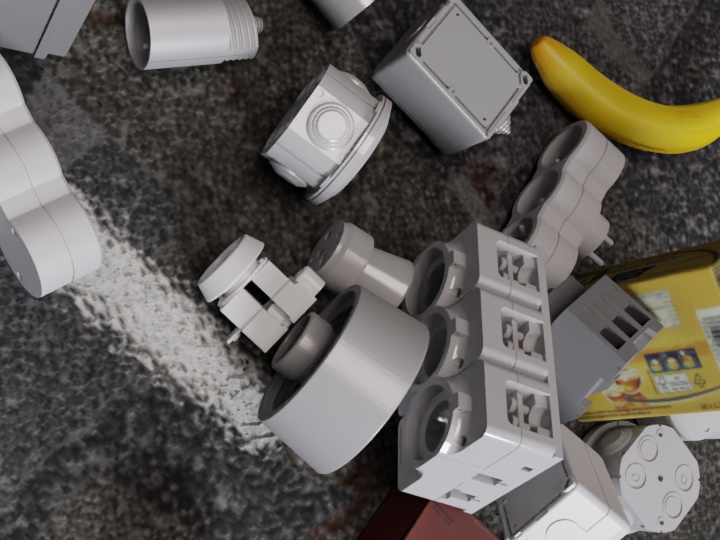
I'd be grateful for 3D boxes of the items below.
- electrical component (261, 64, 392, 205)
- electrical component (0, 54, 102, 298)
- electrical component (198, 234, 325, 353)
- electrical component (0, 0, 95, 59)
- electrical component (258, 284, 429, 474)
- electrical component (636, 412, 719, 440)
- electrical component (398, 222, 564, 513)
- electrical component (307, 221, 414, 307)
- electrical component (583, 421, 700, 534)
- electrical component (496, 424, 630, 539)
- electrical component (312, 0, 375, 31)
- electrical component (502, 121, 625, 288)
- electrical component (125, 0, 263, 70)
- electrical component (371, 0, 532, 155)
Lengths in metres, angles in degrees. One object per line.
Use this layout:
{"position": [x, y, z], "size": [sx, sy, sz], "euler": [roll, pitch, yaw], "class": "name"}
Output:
{"position": [-0.021, -0.085, 0.669], "size": [0.051, 0.080, 0.080], "euler": [36, 67, -13], "class": "electrical component"}
{"position": [-0.204, -0.047, 0.578], "size": [0.074, 0.052, 0.138], "euler": [-30, 95, -29], "class": "electrical component"}
{"position": [-0.063, 0.012, 0.646], "size": [0.055, 0.048, 0.066], "euler": [45, 87, -12], "class": "electrical component"}
{"position": [-0.176, -0.169, 0.580], "size": [0.057, 0.113, 0.078], "euler": [8, 78, -24], "class": "electrical component"}
{"position": [-0.017, 0.058, 0.634], "size": [0.060, 0.108, 0.108], "euler": [38, 66, -11], "class": "electrical component"}
{"position": [0.281, 0.100, 0.803], "size": [0.138, 0.074, 0.052], "euler": [3, 80, -28], "class": "electrical component"}
{"position": [0.066, 0.057, 0.657], "size": [0.062, 0.089, 0.150], "euler": [21, 49, -23], "class": "electrical component"}
{"position": [0.000, 0.000, 0.685], "size": [0.055, 0.045, 0.045], "euler": [33, 68, -20], "class": "electrical component"}
{"position": [0.196, 0.147, 0.763], "size": [0.080, 0.051, 0.080], "euler": [5, 79, -28], "class": "electrical component"}
{"position": [0.130, 0.148, 0.706], "size": [0.061, 0.096, 0.062], "euler": [40, 107, -17], "class": "electrical component"}
{"position": [-0.024, -0.203, 0.707], "size": [0.081, 0.043, 0.043], "euler": [50, 63, -12], "class": "electrical component"}
{"position": [0.152, -0.033, 0.768], "size": [0.074, 0.052, 0.138], "euler": [39, 65, -18], "class": "electrical component"}
{"position": [-0.098, -0.147, 0.658], "size": [0.081, 0.043, 0.043], "euler": [-11, 87, -29], "class": "electrical component"}
{"position": [0.064, -0.125, 0.731], "size": [0.096, 0.061, 0.061], "euler": [45, 64, -15], "class": "electrical component"}
